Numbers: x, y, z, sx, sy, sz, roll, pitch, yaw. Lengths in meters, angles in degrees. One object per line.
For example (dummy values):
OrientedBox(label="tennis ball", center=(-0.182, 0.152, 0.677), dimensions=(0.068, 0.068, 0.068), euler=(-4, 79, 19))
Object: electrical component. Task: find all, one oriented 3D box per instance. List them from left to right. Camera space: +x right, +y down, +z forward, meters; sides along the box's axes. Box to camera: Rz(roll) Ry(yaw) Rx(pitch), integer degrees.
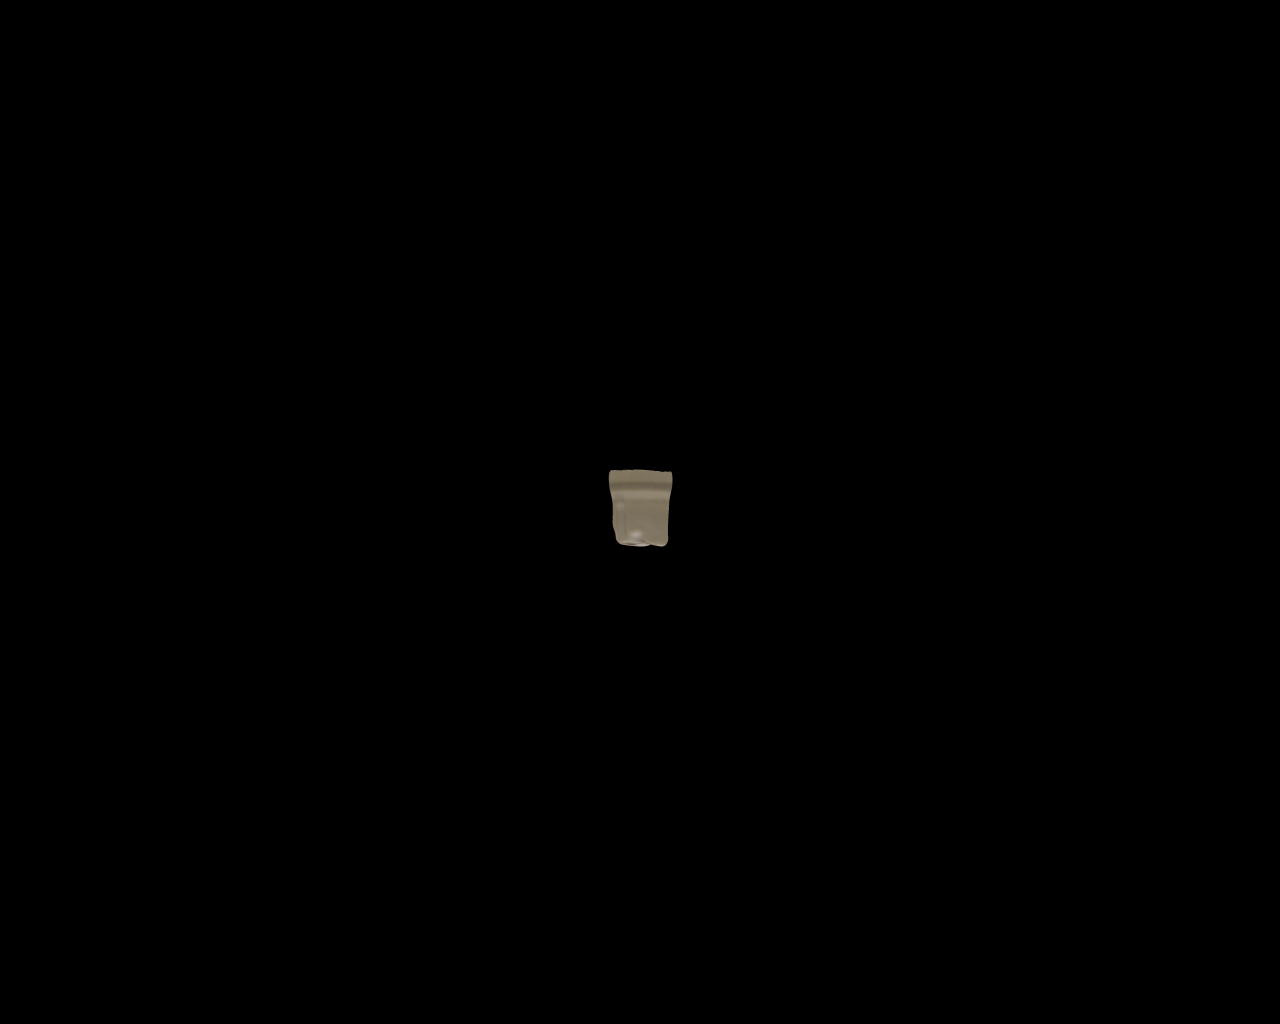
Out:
OrientedBox(label="electrical component", center=(0.001, -0.003, 0.650), dimensions=(0.040, 0.046, 0.040), euler=(0, -2, 0))
